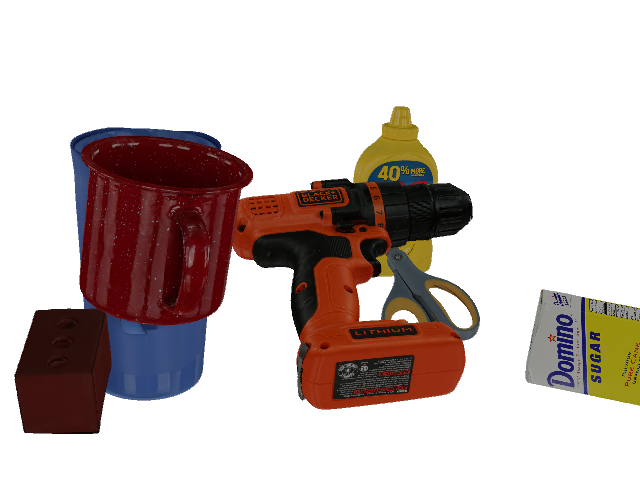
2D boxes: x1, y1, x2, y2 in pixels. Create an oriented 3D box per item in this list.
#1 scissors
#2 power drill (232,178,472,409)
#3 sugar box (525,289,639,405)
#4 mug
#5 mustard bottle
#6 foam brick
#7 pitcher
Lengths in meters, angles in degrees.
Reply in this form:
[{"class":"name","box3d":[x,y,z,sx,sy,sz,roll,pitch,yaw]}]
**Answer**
[{"class":"scissors","box3d":[0.063,0.033,0.998,0.096,0.016,0.202,-32,54,-24]},{"class":"power drill","box3d":[0.037,0.027,0.739,0.184,0.057,0.188,-7,39,-9]},{"class":"sugar box","box3d":[0.300,0.113,1.066,0.176,0.093,0.048,9,22,8]},{"class":"mug","box3d":[-0.084,-0.001,0.578,0.093,0.081,0.117,0,23,-27]},{"class":"mustard bottle","box3d":[0.085,-0.057,1.215,0.096,0.192,0.058,-1,17,-14]},{"class":"foam brick","box3d":[-0.177,0.090,0.743,0.053,0.051,0.078,-1,31,-3]},{"class":"pitcher","box3d":[-0.162,0.024,0.981,0.145,0.243,0.148,20,25,39]}]
